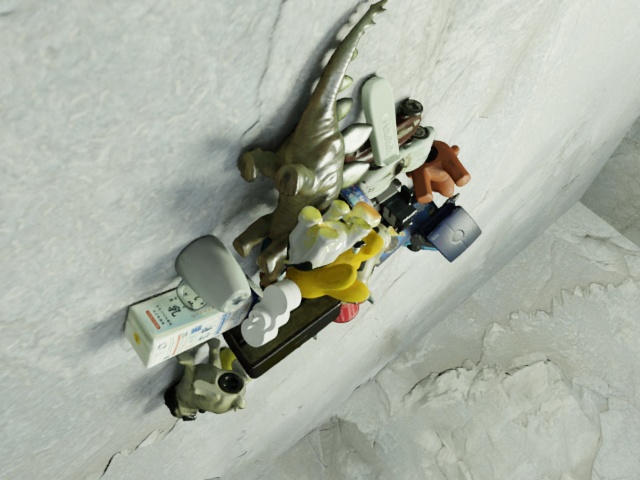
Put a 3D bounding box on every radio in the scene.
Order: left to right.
[{"bbox_3d":[-0.079,0.152,1.062,0.229,0.131,0.073,-34,153,-22],"label":"radio"}]

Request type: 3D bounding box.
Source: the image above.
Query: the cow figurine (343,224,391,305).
[{"bbox_3d":[0.083,0.051,1.125,0.085,0.127,0.194,13,112,-44],"label":"cow figurine"}]

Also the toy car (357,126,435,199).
[{"bbox_3d":[0.143,-0.148,1.010,0.202,0.056,0.073,-34,155,-21],"label":"toy car"}]

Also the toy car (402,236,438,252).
[{"bbox_3d":[0.276,-0.033,1.357,0.162,0.103,0.109,4,115,-6],"label":"toy car"}]

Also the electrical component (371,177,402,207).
[{"bbox_3d":[0.119,-0.099,1.076,0.102,0.045,0.078,-34,-176,-15],"label":"electrical component"}]

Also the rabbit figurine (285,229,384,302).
[{"bbox_3d":[0.023,0.040,0.922,0.173,0.163,0.121,-40,141,-4],"label":"rabbit figurine"}]

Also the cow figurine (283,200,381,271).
[{"bbox_3d":[0.021,-0.003,0.773,0.167,0.068,0.098,-16,146,-51],"label":"cow figurine"}]

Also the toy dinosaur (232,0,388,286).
[{"bbox_3d":[-0.015,-0.105,0.775,0.198,0.105,0.470,-28,149,-45],"label":"toy dinosaur"}]

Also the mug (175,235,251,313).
[{"bbox_3d":[-0.164,0.065,0.807,0.109,0.107,0.080,-46,156,1],"label":"mug"}]

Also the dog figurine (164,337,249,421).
[{"bbox_3d":[-0.226,0.317,1.069,0.121,0.172,0.190,-8,132,-38],"label":"dog figurine"}]

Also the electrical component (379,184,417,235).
[{"bbox_3d":[0.169,-0.069,1.152,0.048,0.075,0.119,-39,166,-12],"label":"electrical component"}]

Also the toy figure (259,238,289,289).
[{"bbox_3d":[-0.077,0.052,0.963,0.058,0.064,0.154,-81,179,-51],"label":"toy figure"}]

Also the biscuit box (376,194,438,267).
[{"bbox_3d":[0.180,-0.027,1.244,0.202,0.059,0.063,-42,-167,-4],"label":"biscuit box"}]

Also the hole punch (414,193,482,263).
[{"bbox_3d":[0.298,-0.021,1.230,0.142,0.092,0.115,-43,150,7],"label":"hole punch"}]

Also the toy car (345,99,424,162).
[{"bbox_3d":[0.108,-0.171,0.921,0.202,0.053,0.089,-30,150,-26],"label":"toy car"}]

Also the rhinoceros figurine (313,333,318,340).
[{"bbox_3d":[-0.050,0.185,1.197,0.073,0.112,0.190,-26,160,-32],"label":"rhinoceros figurine"}]

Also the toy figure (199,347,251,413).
[{"bbox_3d":[-0.218,0.308,1.175,0.180,0.089,0.082,-48,172,34],"label":"toy figure"}]

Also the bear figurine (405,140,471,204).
[{"bbox_3d":[0.256,-0.129,1.147,0.120,0.132,0.195,-24,156,14],"label":"bear figurine"}]
